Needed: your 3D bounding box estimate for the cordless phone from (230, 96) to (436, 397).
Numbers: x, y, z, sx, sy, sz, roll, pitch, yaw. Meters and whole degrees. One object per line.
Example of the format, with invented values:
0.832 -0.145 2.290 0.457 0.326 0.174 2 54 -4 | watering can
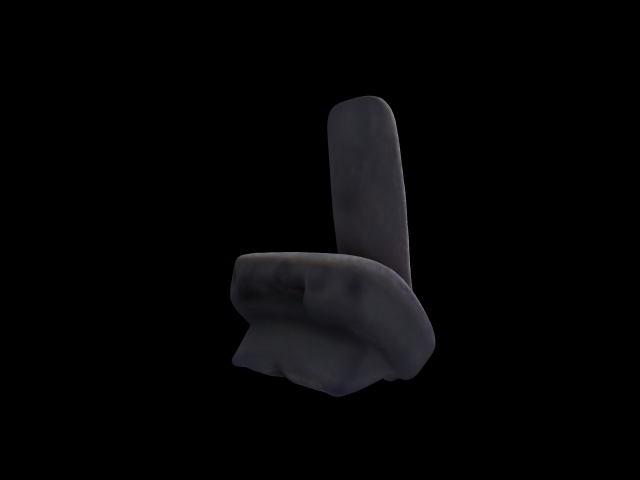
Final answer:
0.004 0.001 0.400 0.147 0.185 0.094 0 0 40 | cordless phone
